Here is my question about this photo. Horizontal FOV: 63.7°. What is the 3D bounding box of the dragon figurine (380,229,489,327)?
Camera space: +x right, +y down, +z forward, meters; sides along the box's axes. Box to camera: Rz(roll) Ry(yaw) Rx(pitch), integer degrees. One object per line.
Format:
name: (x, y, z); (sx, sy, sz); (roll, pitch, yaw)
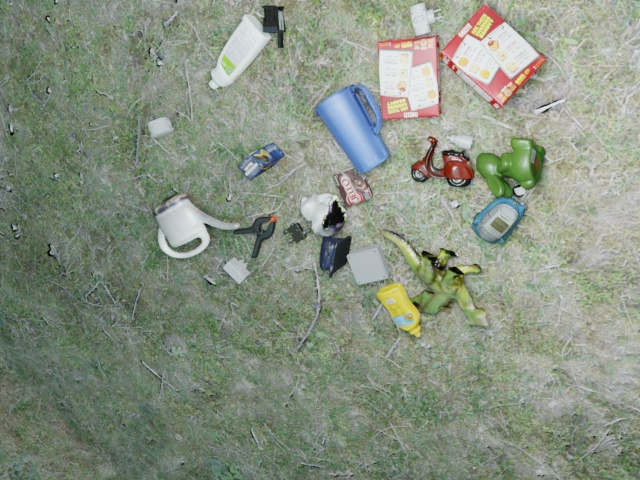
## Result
dragon figurine: (0.343, 0.138, 1.601); (0.413, 0.124, 0.237); (28, 125, 19)

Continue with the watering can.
watering can: (-0.451, -0.064, 1.804); (0.344, 0.105, 0.223); (-24, 99, 26)

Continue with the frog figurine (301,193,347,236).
frog figurine: (0.005, -0.083, 1.647); (0.160, 0.122, 0.137); (7, 89, 53)
